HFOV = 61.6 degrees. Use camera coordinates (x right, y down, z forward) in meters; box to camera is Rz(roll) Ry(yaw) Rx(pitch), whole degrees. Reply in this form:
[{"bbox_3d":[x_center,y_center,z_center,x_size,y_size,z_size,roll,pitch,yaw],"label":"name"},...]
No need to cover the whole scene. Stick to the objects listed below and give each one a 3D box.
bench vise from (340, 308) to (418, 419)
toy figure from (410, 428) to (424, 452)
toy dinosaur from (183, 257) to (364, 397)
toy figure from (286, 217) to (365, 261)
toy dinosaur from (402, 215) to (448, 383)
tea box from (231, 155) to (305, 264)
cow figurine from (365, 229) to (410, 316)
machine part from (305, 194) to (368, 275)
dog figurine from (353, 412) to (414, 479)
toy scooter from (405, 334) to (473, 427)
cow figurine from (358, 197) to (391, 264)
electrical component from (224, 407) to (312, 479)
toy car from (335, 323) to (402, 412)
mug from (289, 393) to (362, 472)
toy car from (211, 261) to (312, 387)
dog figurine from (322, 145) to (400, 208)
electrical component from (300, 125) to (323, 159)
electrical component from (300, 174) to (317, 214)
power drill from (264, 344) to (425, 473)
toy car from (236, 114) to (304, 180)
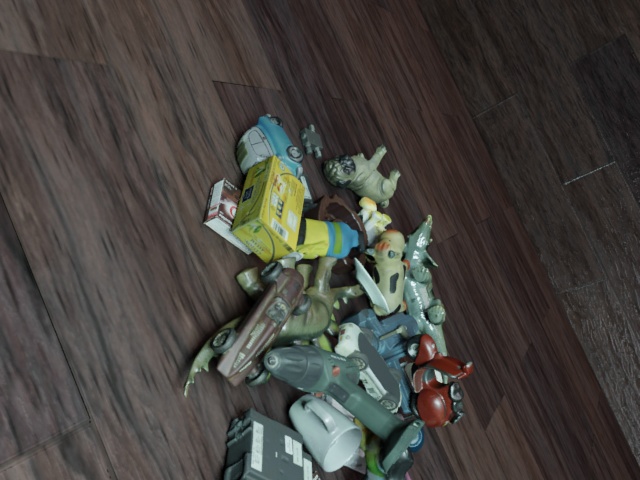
[{"bbox_3d":[0.145,0.249,1.087,0.223,0.129,0.240,-7,69,-54],"label":"bench vise"},{"bbox_3d":[0.176,0.386,1.052,0.154,0.064,0.058,76,-13,-66],"label":"toy figure"},{"bbox_3d":[-0.056,0.131,0.895,0.471,0.105,0.198,-5,75,-52],"label":"toy dinosaur"},{"bbox_3d":[-0.003,-0.002,1.038,0.180,0.082,0.089,-2,65,-20],"label":"toy figure"},{"bbox_3d":[0.250,0.149,1.320,0.192,0.131,0.404,5,73,-67],"label":"toy dinosaur"},{"bbox_3d":[-0.086,-0.056,0.943,0.098,0.068,0.170,47,32,-32],"label":"tea box"},{"bbox_3d":[0.147,0.072,1.181,0.127,0.086,0.194,-12,109,-63],"label":"cow figurine"},{"bbox_3d":[0.035,-0.011,1.175,0.179,0.056,0.179,33,43,-38],"label":"machine part"},{"bbox_3d":[0.100,0.391,0.853,0.108,0.191,0.219,0,64,-12],"label":"dog figurine"},{"bbox_3d":[0.229,0.267,0.998,0.075,0.135,0.183,-13,96,-42],"label":"toy scooter"},{"bbox_3d":[0.125,-0.023,1.296,0.068,0.098,0.167,21,32,-41],"label":"cow figurine"},{"bbox_3d":[-0.068,0.318,0.753,0.134,0.058,0.115,40,26,-25],"label":"electrical component"},{"bbox_3d":[0.091,0.229,0.955,0.201,0.056,0.073,56,31,-27],"label":"toy car"},{"bbox_3d":[-0.003,0.284,0.826,0.081,0.107,0.109,-41,135,-21],"label":"mug"},{"bbox_3d":[-0.077,0.117,0.773,0.089,0.053,0.202,55,44,-22],"label":"toy car"},{"bbox_3d":[0.097,-0.139,1.340,0.190,0.121,0.172,-31,91,-44],"label":"dog figurine"},{"bbox_3d":[-0.023,-0.241,1.291,0.063,0.021,0.094,17,54,-49],"label":"electrical component"},{"bbox_3d":[-0.058,-0.116,1.123,0.075,0.048,0.119,-7,73,-57],"label":"electrical component"},{"bbox_3d":[0.037,0.227,0.756,0.207,0.086,0.232,30,-1,24],"label":"power drill"},{"bbox_3d":[-0.108,-0.165,1.040,0.103,0.109,0.162,-11,67,-40],"label":"toy car"}]
